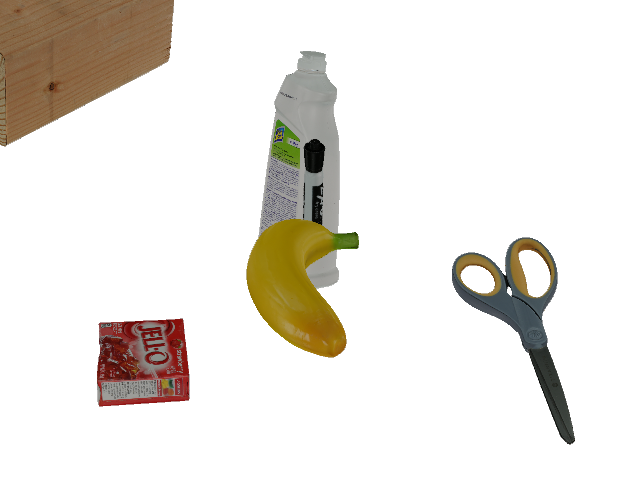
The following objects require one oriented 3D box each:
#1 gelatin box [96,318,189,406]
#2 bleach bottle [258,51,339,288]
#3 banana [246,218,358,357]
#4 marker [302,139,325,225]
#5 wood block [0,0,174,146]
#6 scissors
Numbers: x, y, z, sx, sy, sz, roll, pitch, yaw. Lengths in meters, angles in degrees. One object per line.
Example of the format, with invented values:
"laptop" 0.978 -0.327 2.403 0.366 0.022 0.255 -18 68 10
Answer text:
"gelatin box" -0.147 0.099 0.885 0.073 0.030 0.089 -2 28 -9
"bleach bottle" -0.016 -0.080 1.177 0.067 0.251 0.103 -9 24 -39
"banana" -0.014 0.021 0.676 0.069 0.037 0.197 0 20 5
"marker" -0.007 -0.038 0.963 0.020 0.121 0.020 1 38 -1
"wood block" -0.230 -0.176 0.938 0.090 0.091 0.205 29 42 20
"scissors" 0.149 0.072 0.844 0.096 0.201 0.016 3 -44 8
